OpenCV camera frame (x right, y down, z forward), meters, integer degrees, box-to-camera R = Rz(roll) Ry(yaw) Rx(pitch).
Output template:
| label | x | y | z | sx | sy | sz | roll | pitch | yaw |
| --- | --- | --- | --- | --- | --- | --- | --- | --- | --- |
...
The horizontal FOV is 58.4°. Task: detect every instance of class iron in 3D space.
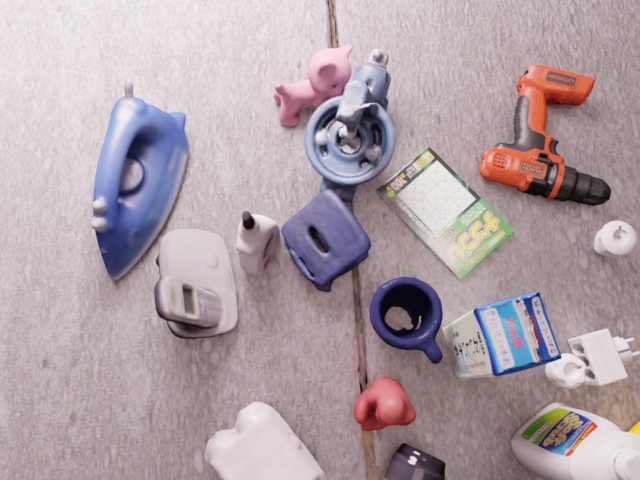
| label | x | y | z | sx | sy | sz | roll | pitch | yaw |
| --- | --- | --- | --- | --- | --- | --- | --- | --- | --- |
| iron | -0.266 | -0.081 | 0.776 | 0.118 | 0.141 | 0.258 | 9 | 76 | 3 |

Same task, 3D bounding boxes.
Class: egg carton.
| label | x | y | z | sx | sy | sz | roll | pitch | yaw |
| --- | --- | --- | --- | --- | --- | --- | --- | --- | --- |
| egg carton | -0.066 | 0.286 | 0.718 | 0.107 | 0.069 | 0.150 | -41 | 79 | -9 |

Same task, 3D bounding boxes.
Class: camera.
| label | x | y | z | sx | sy | sz | roll | pitch | yaw |
| --- | --- | --- | --- | --- | --- | --- | --- | --- | --- |
| camera | 0.117 | 0.329 | 0.689 | 0.143 | 0.101 | 0.137 | 24 | 77 | 7 |

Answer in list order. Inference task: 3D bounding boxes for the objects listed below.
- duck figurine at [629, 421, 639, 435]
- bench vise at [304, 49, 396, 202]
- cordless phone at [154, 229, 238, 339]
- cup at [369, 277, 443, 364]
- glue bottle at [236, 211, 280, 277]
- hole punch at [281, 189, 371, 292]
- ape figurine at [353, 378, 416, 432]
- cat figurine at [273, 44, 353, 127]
| label | x | y | z | sx | sy | sz | roll | pitch | yaw |
| --- | --- | --- | --- | --- | --- | --- | --- | --- | --- |
| duck figurine | 0.428 | 0.273 | 0.707 | 0.077 | 0.086 | 0.105 | 24 | 77 | 7 |
| bench vise | 0.040 | -0.173 | 0.756 | 0.121 | 0.220 | 0.207 | 0 | 76 | 1 |
| cordless phone | -0.166 | 0.048 | 0.720 | 0.094 | 0.185 | 0.147 | -13 | 76 | -2 |
| cup | 0.116 | 0.111 | 0.747 | 0.092 | 0.095 | 0.117 | -33 | 78 | -7 |
| glue bottle | -0.084 | -0.005 | 0.739 | 0.037 | 0.173 | 0.078 | 17 | 76 | 5 |
| hole punch | 0.007 | 0.003 | 0.778 | 0.101 | 0.091 | 0.108 | -34 | 78 | -8 |
| ape figurine | 0.085 | 0.212 | 0.723 | 0.077 | 0.092 | 0.076 | 21 | 77 | 6 |
| cat figurine | -0.007 | -0.229 | 0.824 | 0.128 | 0.118 | 0.067 | -19 | 76 | -4 |
